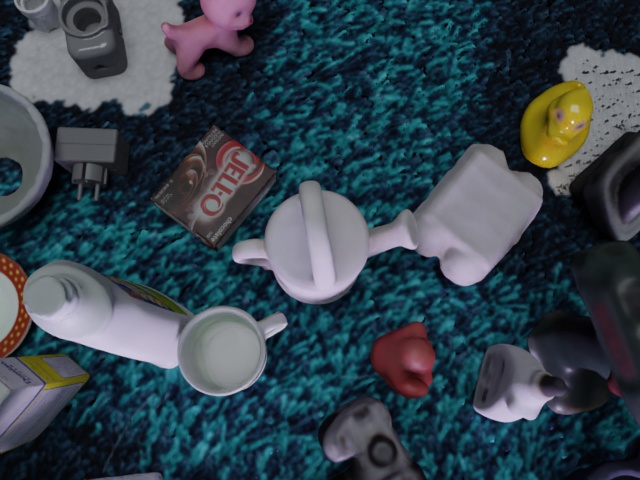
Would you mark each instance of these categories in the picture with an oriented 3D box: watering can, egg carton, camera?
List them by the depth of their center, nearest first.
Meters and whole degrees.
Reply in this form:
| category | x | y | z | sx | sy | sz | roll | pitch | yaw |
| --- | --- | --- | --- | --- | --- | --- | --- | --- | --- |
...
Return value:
| category | x | y | z | sx | sy | sz | roll | pitch | yaw |
| --- | --- | --- | --- | --- | --- | --- | --- | --- | --- |
| camera | 0.030 | 0.244 | 0.552 | 0.137 | 0.101 | 0.143 | -28 | 80 | -7 |
| watering can | 0.005 | 0.000 | 0.553 | 0.173 | 0.194 | 0.101 | -28 | 80 | -7 |
| egg carton | 0.170 | -0.028 | 0.627 | 0.107 | 0.069 | 0.150 | 39 | 80 | 6 |

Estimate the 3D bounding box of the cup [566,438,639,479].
| category | x | y | z | sx | sy | sz | roll | pitch | yaw |
| --- | --- | --- | --- | --- | --- | --- | --- | --- | --- |
| cup | 0.286 | 0.245 | 0.562 | 0.091 | 0.095 | 0.118 | 26 | 79 | 4 |

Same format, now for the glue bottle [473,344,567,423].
| category | x | y | z | sx | sy | sz | roll | pitch | yaw |
| --- | --- | --- | --- | --- | --- | --- | --- | --- | --- |
| glue bottle | 0.191 | 0.137 | 0.541 | 0.037 | 0.173 | 0.078 | 19 | 79 | 3 |

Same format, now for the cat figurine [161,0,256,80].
| category | x | y | z | sx | sy | sz | roll | pitch | yaw |
| --- | --- | --- | --- | --- | --- | --- | --- | --- | --- |
| cat figurine | -0.120 | -0.253 | 0.641 | 0.128 | 0.118 | 0.067 | -31 | 81 | -7 |

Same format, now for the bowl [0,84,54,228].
| category | x | y | z | sx | sy | sz | roll | pitch | yaw |
| --- | --- | --- | --- | --- | --- | --- | --- | --- | --- |
| bowl | -0.362 | -0.081 | 0.621 | 0.167 | 0.075 | 0.167 | 0 | 78 | -1 |

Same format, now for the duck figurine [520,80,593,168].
| category | x | y | z | sx | sy | sz | roll | pitch | yaw |
| --- | --- | --- | --- | --- | --- | --- | --- | --- | --- |
| duck figurine | 0.277 | -0.141 | 0.645 | 0.077 | 0.086 | 0.105 | 28 | 79 | 4 |

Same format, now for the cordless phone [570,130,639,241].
| category | x | y | z | sx | sy | sz | roll | pitch | yaw |
| --- | --- | --- | --- | --- | --- | --- | --- | --- | --- |
| cordless phone | 0.357 | -0.082 | 0.585 | 0.094 | 0.185 | 0.148 | 44 | 81 | 7 |

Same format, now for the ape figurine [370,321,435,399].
| category | x | y | z | sx | sy | sz | roll | pitch | yaw |
| --- | --- | --- | --- | --- | --- | --- | --- | --- | --- |
| ape figurine | 0.092 | 0.120 | 0.584 | 0.076 | 0.092 | 0.078 | 22 | 79 | 3 |

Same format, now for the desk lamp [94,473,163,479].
| category | x | y | z | sx | sy | sz | roll | pitch | yaw |
| --- | --- | --- | --- | --- | --- | --- | --- | --- | --- |
| desk lamp | -0.256 | 0.272 | 0.481 | 0.203 | 0.213 | 0.118 | -7 | 79 | -3 |

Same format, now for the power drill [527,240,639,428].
| category | x | y | z | sx | sy | sz | roll | pitch | yaw |
| --- | --- | --- | --- | --- | --- | --- | --- | --- | --- |
| power drill | 0.276 | 0.121 | 0.529 | 0.075 | 0.208 | 0.229 | -15 | 79 | -4 |
